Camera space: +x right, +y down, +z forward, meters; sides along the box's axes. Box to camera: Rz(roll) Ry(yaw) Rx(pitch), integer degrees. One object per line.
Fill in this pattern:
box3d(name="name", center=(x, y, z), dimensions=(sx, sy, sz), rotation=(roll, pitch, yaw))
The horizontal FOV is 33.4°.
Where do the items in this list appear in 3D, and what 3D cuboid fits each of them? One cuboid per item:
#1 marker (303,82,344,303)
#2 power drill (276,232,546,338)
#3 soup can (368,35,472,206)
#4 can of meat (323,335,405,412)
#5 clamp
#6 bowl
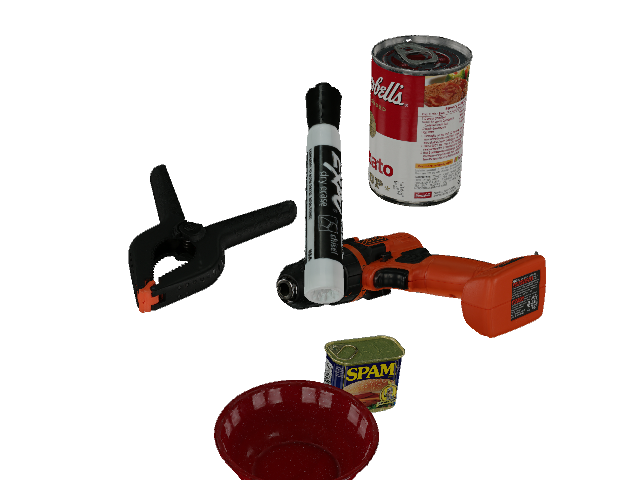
box3d(name="marker", center=(0.002, -0.027, 0.527), dimensions=(0.020, 0.121, 0.020), rotation=(0, -29, 0))
box3d(name="power drill", center=(0.080, 0.035, 0.904), dimensions=(0.188, 0.057, 0.184), rotation=(11, 18, 38))
box3d(name="soup can", center=(0.068, -0.083, 0.743), dimensions=(0.068, 0.102, 0.068), rotation=(0, 31, 0))
box3d(name="can of meat", center=(0.054, 0.177, 1.385), dimensions=(0.102, 0.084, 0.057), rotation=(-5, 26, -22))
box3d(name="clamp", center=(-0.139, -0.005, 1.068), dimensions=(0.165, 0.036, 0.209), rotation=(20, 40, 17))
box3d(name="bowl", center=(-0.023, 0.208, 1.055), dimensions=(0.162, 0.055, 0.162), rotation=(1, 31, -1))
